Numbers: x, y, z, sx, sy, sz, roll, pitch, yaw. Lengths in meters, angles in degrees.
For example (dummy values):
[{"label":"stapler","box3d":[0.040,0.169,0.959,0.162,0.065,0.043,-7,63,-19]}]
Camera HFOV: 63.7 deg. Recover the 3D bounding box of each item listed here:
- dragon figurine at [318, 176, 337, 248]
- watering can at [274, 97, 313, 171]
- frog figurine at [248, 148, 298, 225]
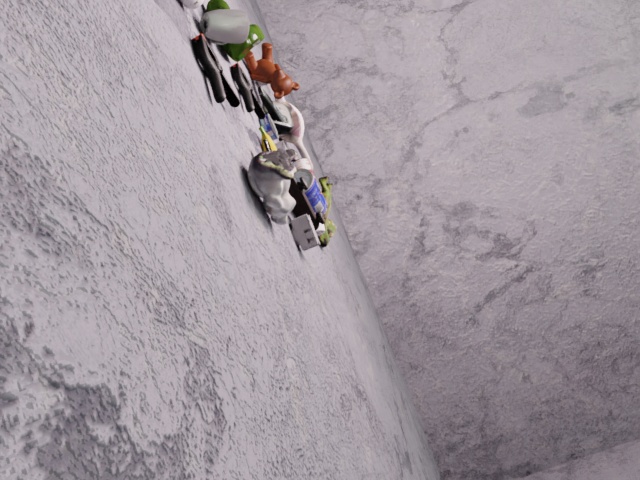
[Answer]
[{"label":"dragon figurine","box3d":[0.006,-0.095,1.888,0.122,0.245,0.407,-14,-10,9]},{"label":"watering can","box3d":[-0.101,-0.416,1.993,0.104,0.345,0.227,-22,11,8]},{"label":"frog figurine","box3d":[-0.110,-0.115,1.156,0.123,0.156,0.140,0,39,-24]}]
